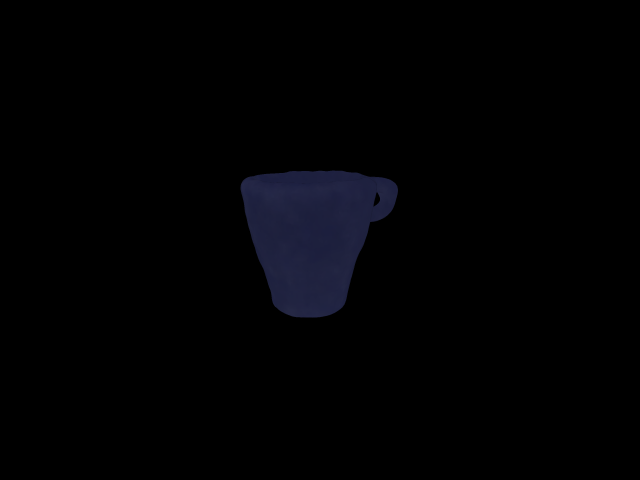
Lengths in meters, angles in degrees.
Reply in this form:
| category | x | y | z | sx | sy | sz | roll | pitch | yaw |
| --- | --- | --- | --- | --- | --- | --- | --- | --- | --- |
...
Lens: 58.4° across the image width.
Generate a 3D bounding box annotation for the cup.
| category | x | y | z | sx | sy | sz | roll | pitch | yaw |
| --- | --- | --- | --- | --- | --- | --- | --- | --- | --- |
| cup | 0.004 | 0.001 | 0.400 | 0.118 | 0.095 | 0.091 | -7 | 14 | -30 |
